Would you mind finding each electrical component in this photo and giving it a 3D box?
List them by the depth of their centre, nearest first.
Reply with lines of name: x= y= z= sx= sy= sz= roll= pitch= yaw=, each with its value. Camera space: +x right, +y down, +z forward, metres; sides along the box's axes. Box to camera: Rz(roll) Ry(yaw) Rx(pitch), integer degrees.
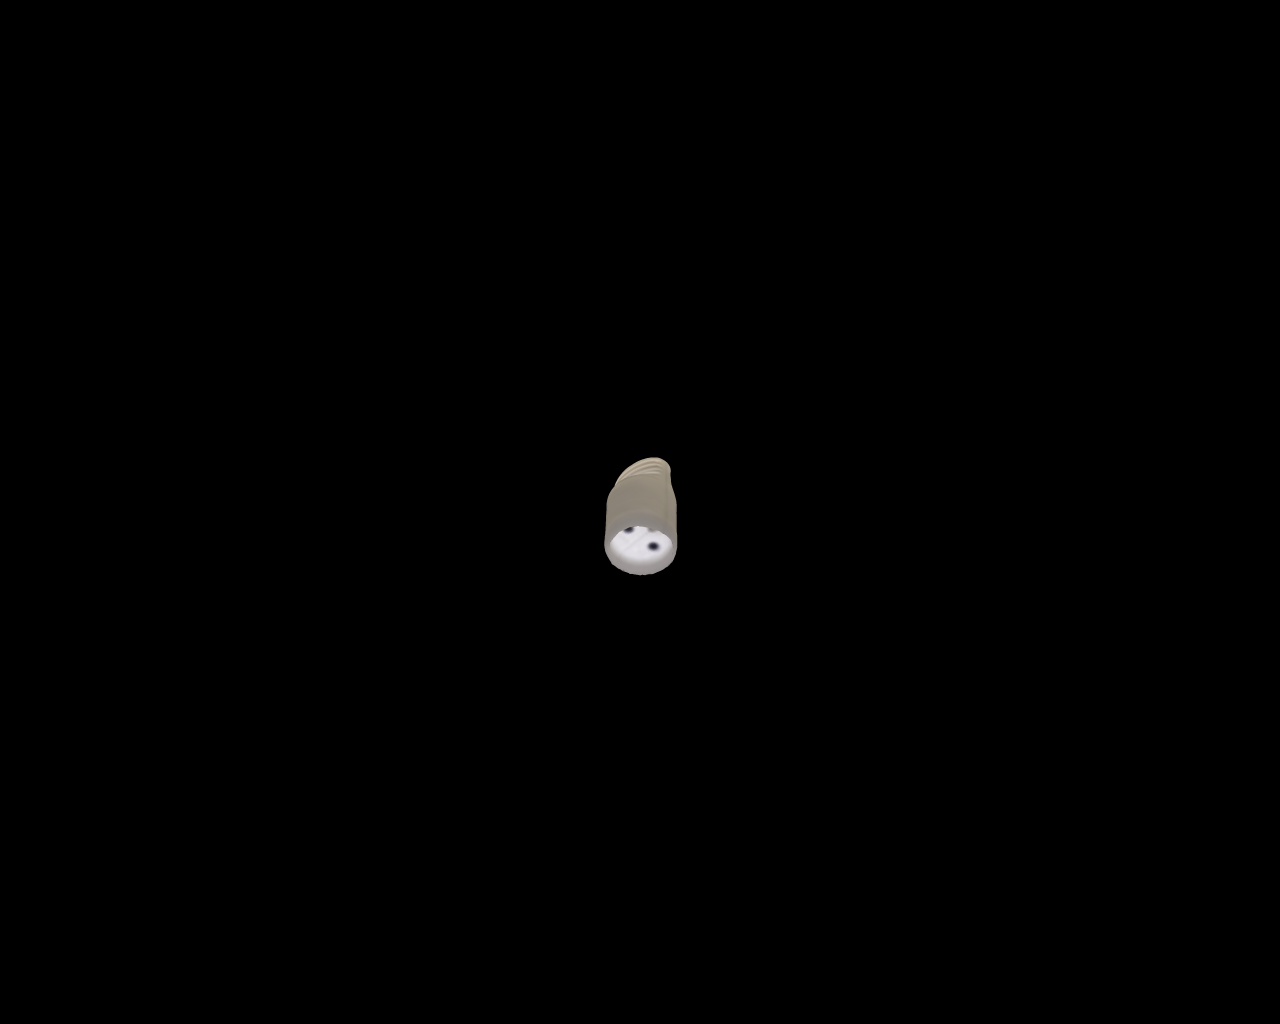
electrical component: x=0.001 y=-0.003 z=0.650 sx=0.043 sy=0.043 sz=0.081 roll=0 pitch=41 yaw=0
